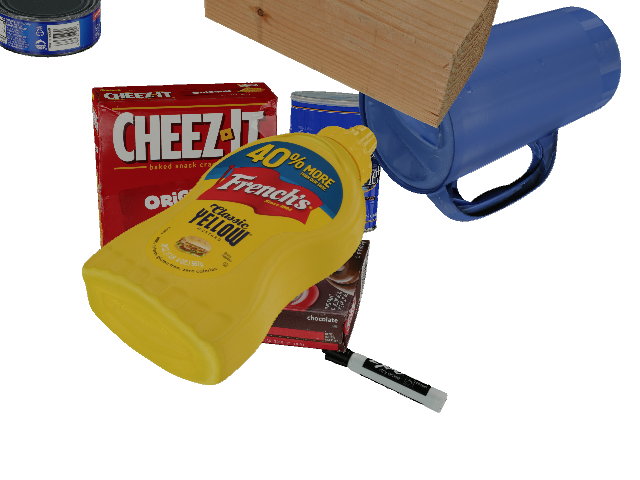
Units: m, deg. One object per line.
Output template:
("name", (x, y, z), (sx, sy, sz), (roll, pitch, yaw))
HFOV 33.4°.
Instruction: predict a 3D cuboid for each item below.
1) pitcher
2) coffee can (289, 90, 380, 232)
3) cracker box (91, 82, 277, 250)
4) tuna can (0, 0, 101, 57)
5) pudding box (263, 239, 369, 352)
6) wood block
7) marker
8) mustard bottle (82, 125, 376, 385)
("pitcher", (0.170, -0.132, 1.011), (0.242, 0.149, 0.145), (-22, 46, -29))
("coffee can", (0.015, -0.086, 1.149), (0.103, 0.140, 0.103), (4, 12, -1))
("cracker box", (-0.124, -0.034, 0.992), (0.164, 0.214, 0.072), (-4, 21, -15))
("tuna can", (-0.214, -0.176, 0.834), (0.086, 0.034, 0.086), (4, 35, -3))
("pudding box", (-0.015, 0.036, 0.795), (0.090, 0.039, 0.113), (6, 27, 9))
("wood block", (0.022, -0.183, 0.808), (0.206, 0.090, 0.091), (27, -28, 12))
("marker", (0.056, 0.122, 0.965), (0.121, 0.020, 0.020), (24, 7, 17))
("mustard bottle", (-0.031, -0.008, 0.588), (0.096, 0.058, 0.191), (27, 51, 28))
